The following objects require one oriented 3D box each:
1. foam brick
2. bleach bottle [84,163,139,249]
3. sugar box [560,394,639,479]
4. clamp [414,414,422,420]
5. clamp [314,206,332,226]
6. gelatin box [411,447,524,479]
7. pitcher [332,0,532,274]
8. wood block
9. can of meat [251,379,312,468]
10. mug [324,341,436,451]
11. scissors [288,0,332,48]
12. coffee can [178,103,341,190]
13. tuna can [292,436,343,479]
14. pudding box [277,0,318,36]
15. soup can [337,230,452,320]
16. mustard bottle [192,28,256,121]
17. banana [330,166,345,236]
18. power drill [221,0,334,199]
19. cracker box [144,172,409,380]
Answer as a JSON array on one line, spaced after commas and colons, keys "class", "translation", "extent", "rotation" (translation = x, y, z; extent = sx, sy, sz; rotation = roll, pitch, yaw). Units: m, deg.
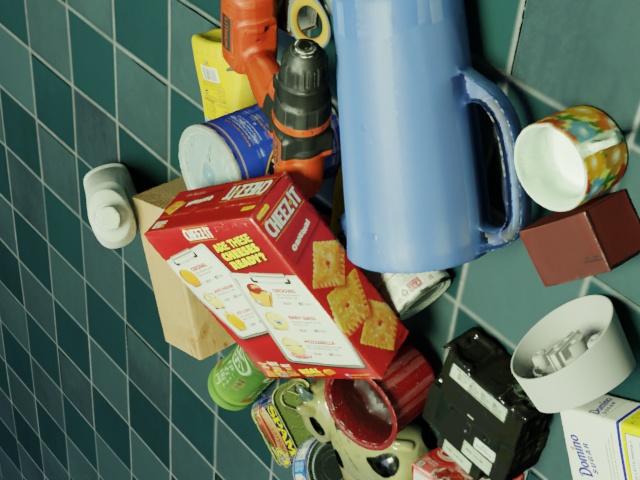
[{"class": "foam brick", "translation": [0.211, 0.000, 0.855], "extent": [0.078, 0.051, 0.053], "rotation": [-20, 95, 57]}, {"class": "bleach bottle", "translation": [-0.272, -0.045, 1.386], "extent": [0.251, 0.068, 0.102], "rotation": [-148, 39, -80]}, {"class": "sugar box", "translation": [0.285, 0.187, 0.880], "extent": [0.177, 0.048, 0.093], "rotation": [12, 120, 55]}, {"class": "clamp", "translation": [0.037, 0.107, 1.177], "extent": [0.210, 0.036, 0.164], "rotation": [10, 118, 47]}, {"class": "clamp", "translation": [-0.045, -0.010, 1.210], "extent": [0.120, 0.039, 0.172], "rotation": [50, 142, -6]}, {"class": "gelatin box", "translation": [0.148, 0.240, 1.077], "extent": [0.089, 0.073, 0.030], "rotation": [30, 132, 43]}, {"class": "pitcher", "translation": [0.085, -0.100, 0.908], "extent": [0.145, 0.149, 0.243], "rotation": [-115, 17, -69]}, {"class": "wood block", "translation": [-0.159, 0.033, 1.354], "extent": [0.091, 0.090, 0.206], "rotation": [18, 125, 48]}, {"class": "can of meat", "translation": [-0.035, 0.233, 1.342], "extent": [0.102, 0.057, 0.084], "rotation": [62, 149, 6]}, {"class": "mug", "translation": [0.056, 0.148, 1.088], "extent": [0.117, 0.081, 0.093], "rotation": [29, 131, 31]}, {"class": "scissors", "translation": [-0.023, -0.258, 0.983], "extent": [0.096, 0.016, 0.201], "rotation": [-27, 107, 38]}, {"class": "coffee can", "translation": [-0.058, -0.089, 1.089], "extent": [0.103, 0.140, 0.103], "rotation": [33, 135, 39]}, {"class": "tuna can", "translation": [0.011, 0.274, 1.277], "extent": [0.034, 0.085, 0.086], "rotation": [-25, 90, 55]}, {"class": "pudding box", "translation": [-0.039, -0.269, 1.040], "extent": [0.090, 0.039, 0.113], "rotation": [37, 138, 34]}, {"class": "soup can", "translation": [0.073, 0.019, 1.044], "extent": [0.102, 0.068, 0.069], "rotation": [53, 145, 16]}, {"class": "mustard bottle", "translation": [-0.092, -0.133, 1.183], "extent": [0.096, 0.058, 0.191], "rotation": [23, 128, 47]}, {"class": "banana", "translation": [0.007, 0.014, 1.122], "extent": [0.069, 0.037, 0.198], "rotation": [30, 116, -2]}, {"class": "power drill", "translation": [-0.040, -0.154, 0.970], "extent": [0.184, 0.057, 0.188], "rotation": [97, 156, -53]}, {"class": "cracker box", "translation": [-0.040, 0.041, 1.017], "extent": [0.164, 0.072, 0.213], "rotation": [-7, 129, 46]}]
